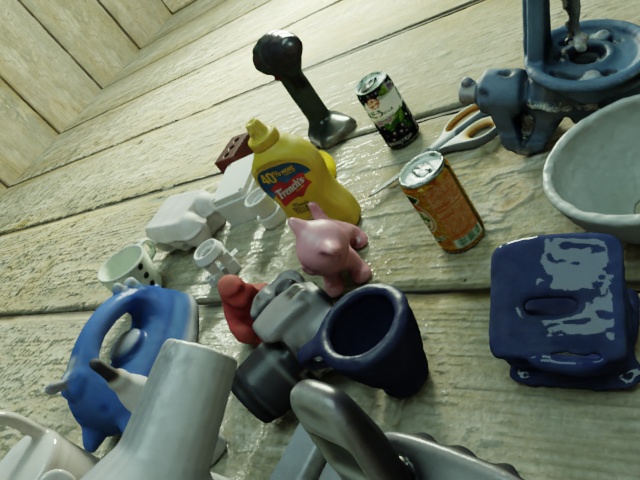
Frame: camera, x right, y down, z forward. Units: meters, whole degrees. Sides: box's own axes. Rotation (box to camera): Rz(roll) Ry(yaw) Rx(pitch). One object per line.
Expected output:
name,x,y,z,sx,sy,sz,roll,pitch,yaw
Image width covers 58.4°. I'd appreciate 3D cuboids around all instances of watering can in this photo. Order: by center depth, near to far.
watering can,-0.300,0.252,0.606,0.172,0.195,0.101,-22,36,26

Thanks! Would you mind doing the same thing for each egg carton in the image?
egg carton,-0.235,-0.031,1.005,0.149,0.070,0.107,-7,44,40

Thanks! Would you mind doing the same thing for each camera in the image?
camera,-0.040,0.110,0.605,0.137,0.101,0.142,-45,33,-8

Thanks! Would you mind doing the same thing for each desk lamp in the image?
desk lamp,-0.076,0.187,0.441,0.117,0.214,0.203,-2,48,44

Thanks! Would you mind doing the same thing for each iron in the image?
iron,-0.251,0.133,0.751,0.118,0.142,0.258,-21,37,27

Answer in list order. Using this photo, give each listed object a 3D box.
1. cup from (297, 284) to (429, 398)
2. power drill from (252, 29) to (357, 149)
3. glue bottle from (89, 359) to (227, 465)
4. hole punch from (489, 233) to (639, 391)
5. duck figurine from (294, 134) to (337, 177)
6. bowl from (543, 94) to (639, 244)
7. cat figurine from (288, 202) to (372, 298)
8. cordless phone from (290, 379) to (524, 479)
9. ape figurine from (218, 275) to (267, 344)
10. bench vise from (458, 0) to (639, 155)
cup,0.047,0.107,0.527,0.117,0.095,0.091,-28,34,18
power drill,-0.031,-0.256,0.944,0.075,0.209,0.229,-42,32,-4
glue bottle,-0.172,0.172,0.595,0.037,0.174,0.077,-51,34,-17
hole punch,0.190,0.056,0.449,0.108,0.091,0.101,-8,44,39
duck figurine,-0.029,-0.129,0.902,0.077,0.086,0.104,-42,32,-4
bowl,0.289,-0.053,0.499,0.167,0.075,0.167,-26,35,20
cat figurine,0.006,0.002,0.675,0.067,0.118,0.127,-29,34,16
cordless phone,0.064,0.160,0.360,0.147,0.185,0.094,0,50,45
ape figurine,-0.092,0.079,0.703,0.078,0.092,0.075,-49,33,-14
bench vise,0.230,-0.188,0.587,0.207,0.220,0.121,-20,37,27
